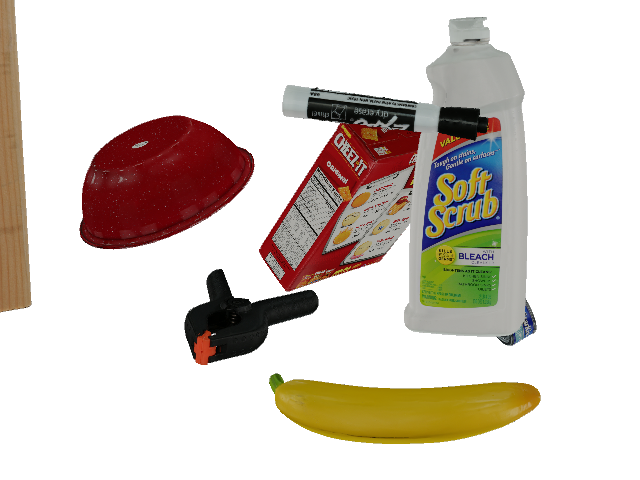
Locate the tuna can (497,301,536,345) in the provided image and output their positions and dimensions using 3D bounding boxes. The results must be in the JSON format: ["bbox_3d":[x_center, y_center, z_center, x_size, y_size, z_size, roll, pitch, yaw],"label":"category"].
[{"bbox_3d":[0.212,0.079,1.240,0.033,0.086,0.086,-29,5,-10],"label":"tuna can"}]

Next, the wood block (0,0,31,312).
[{"bbox_3d":[-0.222,-0.065,0.600,0.090,0.206,0.090,-9,27,-27],"label":"wood block"}]

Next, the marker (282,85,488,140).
[{"bbox_3d":[0.038,-0.075,0.630,0.121,0.020,0.020,8,1,9],"label":"marker"}]

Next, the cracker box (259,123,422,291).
[{"bbox_3d":[0.046,-0.049,1.182,0.163,0.072,0.214,-16,-30,-44],"label":"cracker box"}]

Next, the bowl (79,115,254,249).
[{"bbox_3d":[-0.140,-0.060,0.902,0.162,0.055,0.162,-17,28,10],"label":"bowl"}]

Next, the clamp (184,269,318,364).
[{"bbox_3d":[-0.089,0.071,1.042,0.120,0.039,0.171,10,18,25],"label":"clamp"}]

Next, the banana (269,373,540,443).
[{"bbox_3d":[0.050,0.113,0.738,0.198,0.037,0.069,3,29,14],"label":"banana"}]

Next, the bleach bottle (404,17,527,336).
[{"bbox_3d":[0.114,-0.051,0.860,0.103,0.251,0.068,2,15,20],"label":"bleach bottle"}]
